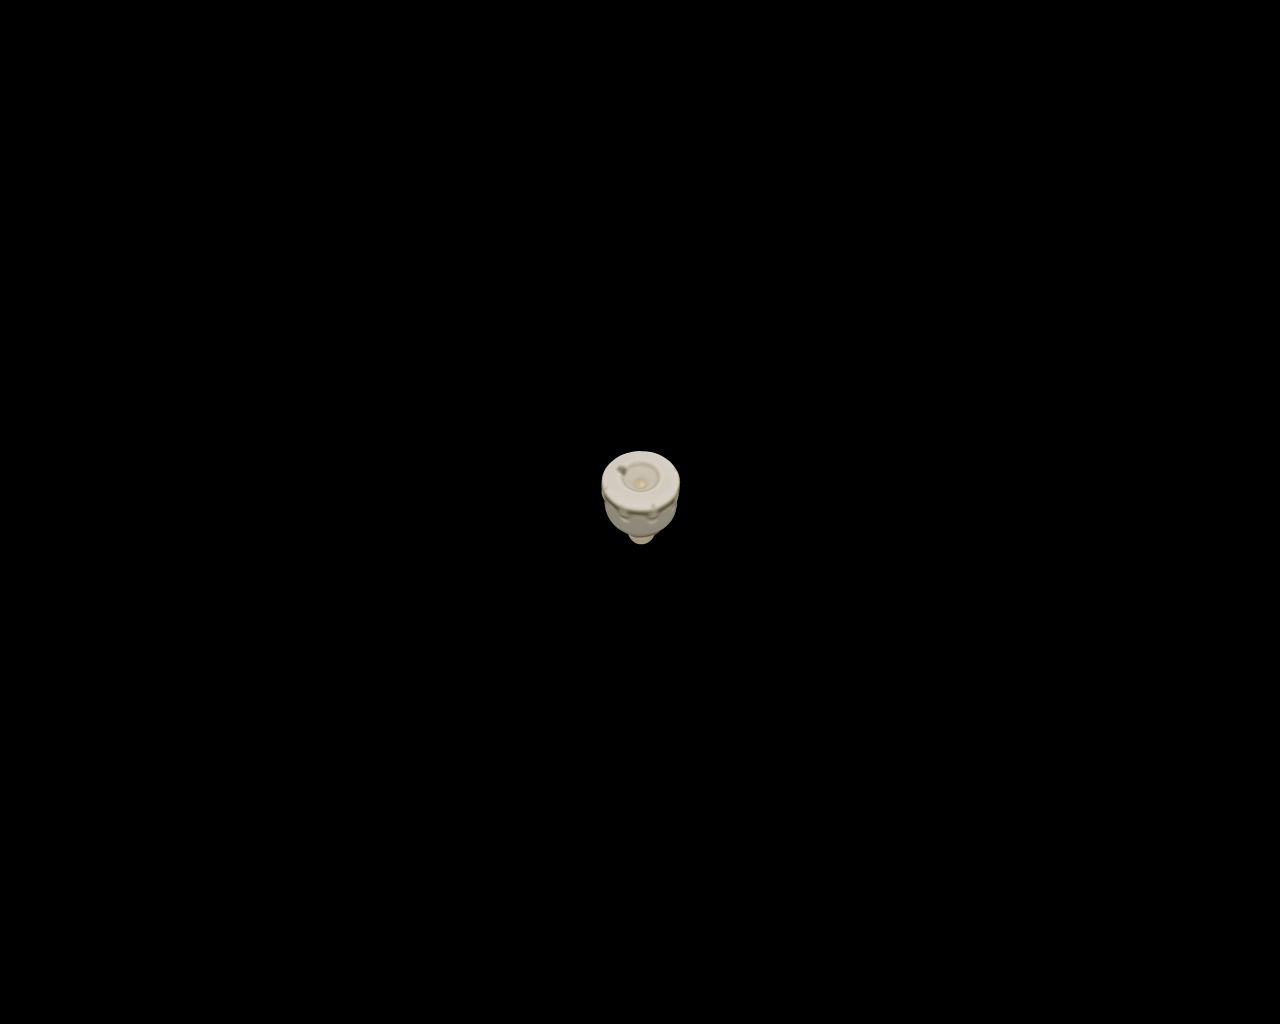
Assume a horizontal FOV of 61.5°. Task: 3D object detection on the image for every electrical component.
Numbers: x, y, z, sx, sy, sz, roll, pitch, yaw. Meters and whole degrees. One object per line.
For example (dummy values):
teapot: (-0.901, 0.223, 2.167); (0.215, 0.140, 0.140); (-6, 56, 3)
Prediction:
electrical component: (0.001, -0.003, 0.650); (0.048, 0.048, 0.062); (0, -37, 0)
